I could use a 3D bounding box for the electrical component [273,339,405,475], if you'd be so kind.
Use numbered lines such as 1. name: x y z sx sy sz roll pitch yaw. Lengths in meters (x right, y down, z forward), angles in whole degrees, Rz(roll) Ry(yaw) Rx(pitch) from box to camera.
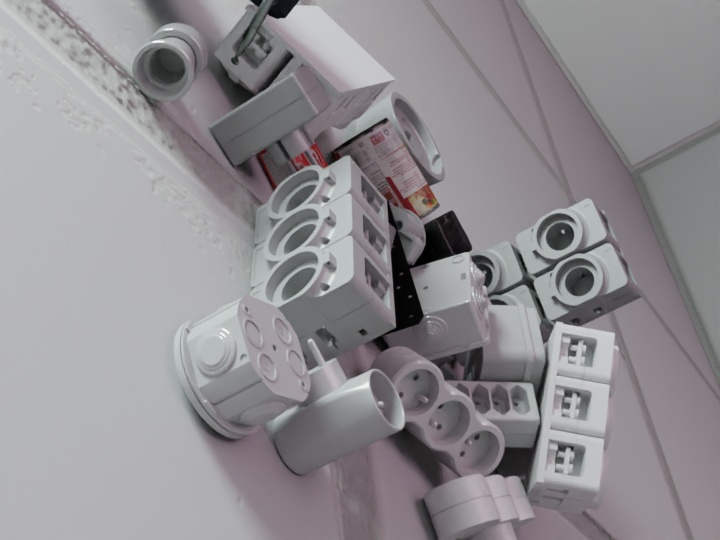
1. electrical component: -0.022 0.084 0.705 0.079 0.077 0.043 62 20 0

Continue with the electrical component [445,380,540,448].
1. electrical component: 0.113 0.143 0.974 0.047 0.083 0.075 -92 -174 -51

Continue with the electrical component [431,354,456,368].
1. electrical component: 0.077 0.064 0.994 0.048 0.062 0.048 49 24 -30

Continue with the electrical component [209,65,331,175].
1. electrical component: -0.061 -0.107 0.854 0.075 0.083 0.047 58 20 -11

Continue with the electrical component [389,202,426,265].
1. electrical component: 0.027 -0.032 0.998 0.078 0.058 0.057 33 6 24

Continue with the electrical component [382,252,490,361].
1. electrical component: 0.065 0.034 0.955 0.099 0.100 0.048 -83 152 -58

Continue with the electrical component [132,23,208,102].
1. electrical component: -0.137 -0.153 0.786 0.045 0.045 0.055 54 21 -20

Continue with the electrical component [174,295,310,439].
1. electrical component: -0.072 0.058 0.658 0.080 0.051 0.080 49 23 -30

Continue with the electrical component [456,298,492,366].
1. electrical component: 0.100 0.044 1.083 0.089 0.056 0.050 59 20 -8

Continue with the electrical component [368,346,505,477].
1. electrical component: 0.056 0.114 0.893 0.138 0.052 0.074 45 -8 -29

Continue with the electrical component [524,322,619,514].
1. electrical component: 0.193 0.136 0.976 0.089 0.062 0.150 90 11 -65

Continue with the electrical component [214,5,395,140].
1. electrical component: -0.048 -0.181 0.973 0.105 0.060 0.186 44 20 3

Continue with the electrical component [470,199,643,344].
1. electrical component: 0.185 0.016 1.136 0.060 0.186 0.105 29 38 -56

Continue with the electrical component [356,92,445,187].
1. electrical component: 0.037 -0.129 1.152 0.108 0.060 0.108 49 23 -30

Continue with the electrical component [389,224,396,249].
1. electrical component: 0.000 0.000 0.900 0.043 0.043 0.081 35 64 -51

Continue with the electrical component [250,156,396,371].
1. electrical component: -0.030 -0.008 0.788 0.061 0.089 0.150 48 24 -32

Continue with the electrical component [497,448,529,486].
1. electrical component: 0.174 0.166 1.061 0.047 0.083 0.075 33 34 -52

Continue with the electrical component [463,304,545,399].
1. electrical component: 0.135 0.095 1.019 0.078 0.057 0.113 -92 -175 -50

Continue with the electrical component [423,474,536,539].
1. electrical component: 0.106 0.212 0.884 0.138 0.052 0.073 22 44 -60
